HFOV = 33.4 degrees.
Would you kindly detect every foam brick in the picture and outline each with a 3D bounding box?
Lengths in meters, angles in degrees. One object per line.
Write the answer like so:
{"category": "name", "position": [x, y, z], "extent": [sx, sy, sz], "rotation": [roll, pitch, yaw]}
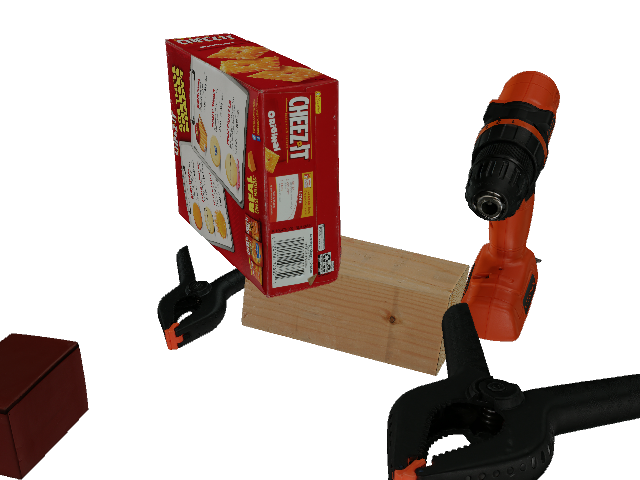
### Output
{"category": "foam brick", "position": [-0.189, 0.101, 0.665], "extent": [0.053, 0.051, 0.078], "rotation": [7, 29, 22]}

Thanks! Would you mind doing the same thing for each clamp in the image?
{"category": "clamp", "position": [-0.130, 0.063, 1.250], "extent": [0.120, 0.039, 0.171], "rotation": [-4, 37, 15]}
{"category": "clamp", "position": [0.096, 0.096, 0.633], "extent": [0.165, 0.036, 0.209], "rotation": [20, 30, 39]}

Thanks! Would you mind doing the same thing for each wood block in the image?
{"category": "wood block", "position": [0.034, 0.056, 1.077], "extent": [0.206, 0.091, 0.090], "rotation": [14, 23, 16]}

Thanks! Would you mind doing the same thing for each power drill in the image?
{"category": "power drill", "position": [0.143, -0.016, 0.824], "extent": [0.057, 0.188, 0.184], "rotation": [13, 37, 16]}

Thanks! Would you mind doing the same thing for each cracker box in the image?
{"category": "cracker box", "position": [-0.058, -0.071, 0.875], "extent": [0.072, 0.164, 0.214], "rotation": [-11, 24, -23]}
